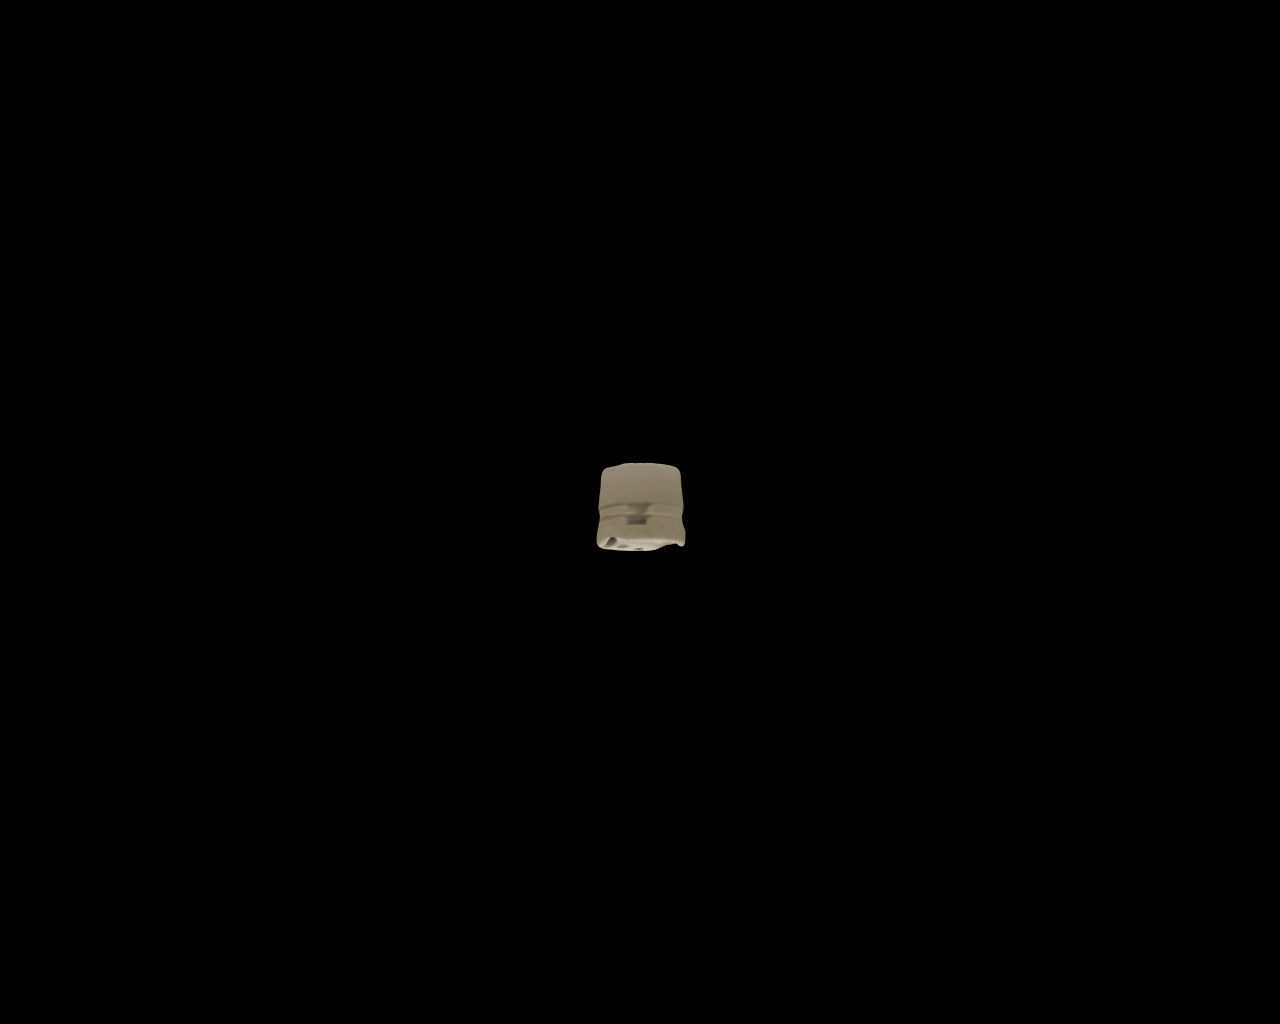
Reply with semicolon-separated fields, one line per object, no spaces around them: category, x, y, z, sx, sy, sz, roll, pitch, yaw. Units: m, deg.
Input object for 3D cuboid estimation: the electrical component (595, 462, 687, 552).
electrical component;0.001;-0.003;0.650;0.055;0.047;0.055;0;-10;0
